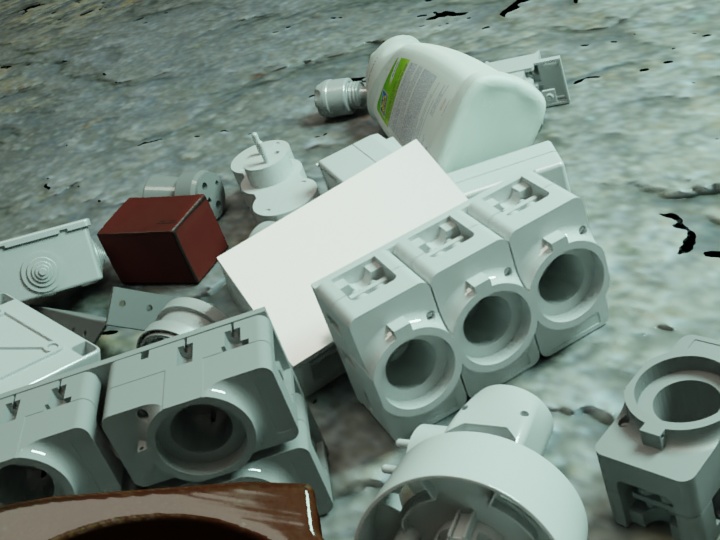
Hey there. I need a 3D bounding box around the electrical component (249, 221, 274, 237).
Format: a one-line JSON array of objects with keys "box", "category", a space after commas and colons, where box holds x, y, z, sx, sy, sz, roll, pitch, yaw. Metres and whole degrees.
[{"box": [-0.050, 0.002, 0.751, 0.077, 0.044, 0.079, 10, 43, 40], "category": "electrical component"}]

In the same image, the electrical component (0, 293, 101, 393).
[{"box": [-0.241, 0.073, 0.696, 0.109, 0.056, 0.109, 24, 34, 31], "category": "electrical component"}]

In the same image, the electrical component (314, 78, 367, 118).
[{"box": [-0.009, -0.159, 0.985, 0.061, 0.035, 0.035, -3, 35, 22], "category": "electrical component"}]

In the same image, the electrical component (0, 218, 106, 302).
[{"box": [-0.249, -0.002, 0.830, 0.100, 0.048, 0.100, -17, 4, -19], "category": "electrical component"}]

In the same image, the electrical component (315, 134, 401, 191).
[{"box": [0.020, -0.051, 0.775, 0.061, 0.061, 0.096, -28, 32, -11], "category": "electrical component"}]

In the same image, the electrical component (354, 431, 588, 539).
[{"box": [0.049, 0.122, 0.463, 0.099, 0.099, 0.064, -3, 29, 26], "category": "electrical component"}]

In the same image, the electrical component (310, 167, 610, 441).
[{"box": [0.062, 0.020, 0.614, 0.150, 0.089, 0.062, -28, 32, -12], "category": "electrical component"}]

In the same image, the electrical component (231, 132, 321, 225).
[{"box": [-0.069, -0.073, 0.850, 0.052, 0.073, 0.138, -24, 32, -6], "category": "electrical component"}]

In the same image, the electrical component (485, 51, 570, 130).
[{"box": [0.126, -0.141, 0.871, 0.081, 0.042, 0.063, -9, 35, 20], "category": "electrical component"}]

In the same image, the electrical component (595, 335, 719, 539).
[{"box": [0.157, 0.076, 0.506, 0.050, 0.055, 0.089, 14, 45, 43], "category": "electrical component"}]

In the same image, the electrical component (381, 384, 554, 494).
[{"box": [0.049, 0.098, 0.546, 0.079, 0.043, 0.077, 1, 38, 31], "category": "electrical component"}]

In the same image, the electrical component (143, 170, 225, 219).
[{"box": [-0.147, -0.060, 0.903, 0.055, 0.045, 0.045, -2, 36, 27], "category": "electrical component"}]

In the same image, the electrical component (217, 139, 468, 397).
[{"box": [0.000, 0.000, 0.680, 0.150, 0.061, 0.089, -32, 66, -13], "category": "electrical component"}]

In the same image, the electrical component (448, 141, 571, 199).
[{"box": [0.102, -0.040, 0.724, 0.083, 0.047, 0.075, -18, 32, 4], "category": "electrical component"}]

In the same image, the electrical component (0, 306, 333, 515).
[{"box": [-0.119, 0.106, 0.573, 0.186, 0.105, 0.060, -18, 31, 4], "category": "electrical component"}]
